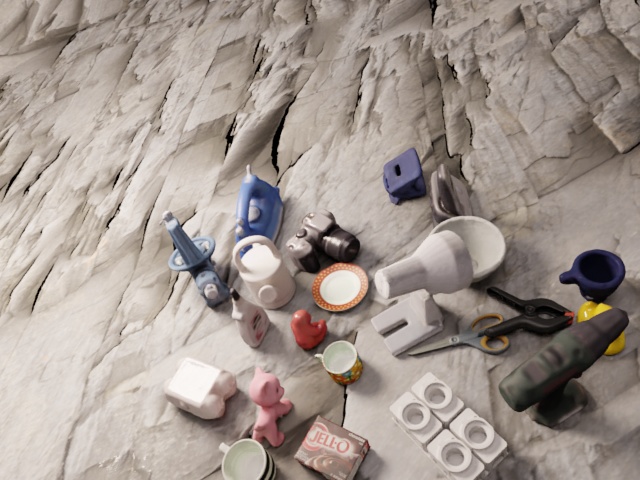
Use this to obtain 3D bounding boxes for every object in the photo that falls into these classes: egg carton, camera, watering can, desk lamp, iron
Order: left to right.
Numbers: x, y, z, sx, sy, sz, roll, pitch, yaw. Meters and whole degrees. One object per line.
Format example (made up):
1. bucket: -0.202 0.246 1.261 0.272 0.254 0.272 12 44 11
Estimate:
1. egg carton: -0.249 0.305 1.184 0.150 0.069 0.107 13 57 26
2. iron: -0.171 -0.055 1.406 0.118 0.142 0.258 -5 51 14
3. watering can: -0.123 0.065 1.257 0.101 0.194 0.172 -37 51 -13
4. camera: 0.012 0.005 1.326 0.136 0.101 0.143 28 64 33
5. desk lamp: 0.193 0.100 1.116 0.203 0.214 0.117 -29 49 -7

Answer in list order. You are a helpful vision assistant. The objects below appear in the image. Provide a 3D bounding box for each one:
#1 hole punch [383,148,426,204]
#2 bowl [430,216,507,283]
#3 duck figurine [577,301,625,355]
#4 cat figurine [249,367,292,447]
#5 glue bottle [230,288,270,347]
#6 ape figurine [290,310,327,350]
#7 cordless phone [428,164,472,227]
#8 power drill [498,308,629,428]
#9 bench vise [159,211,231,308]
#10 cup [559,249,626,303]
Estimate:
1. hole punch: 0.203 -0.159 1.406 0.101 0.091 0.108 -13 49 7
2. bowl: 0.312 0.033 1.226 0.167 0.075 0.167 -9 50 11
3. duck figurine: 0.522 0.150 1.058 0.077 0.086 0.104 -20 49 1
4. cat figurine: -0.104 0.315 1.098 0.067 0.118 0.128 -2 52 17
5. glue bottle: -0.156 0.154 1.209 0.037 0.173 0.078 7 54 23
6. ape figurine: -0.030 0.180 1.202 0.077 0.092 0.076 16 59 28
7. cordless phone: 0.288 -0.121 1.286 0.094 0.185 0.147 -10 50 10
8. power drill: 0.403 0.223 0.954 0.230 0.209 0.075 -30 49 -8
9. bench vise: -0.279 0.036 1.313 0.206 0.220 0.122 32 67 35
10. cup: 0.520 0.082 1.107 0.117 0.095 0.091 -13 49 7
